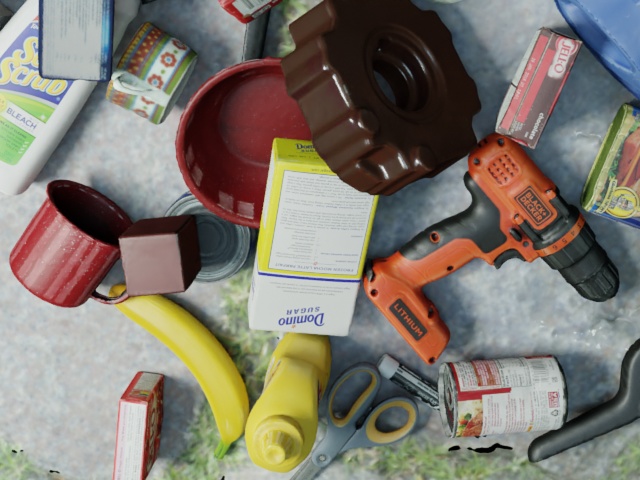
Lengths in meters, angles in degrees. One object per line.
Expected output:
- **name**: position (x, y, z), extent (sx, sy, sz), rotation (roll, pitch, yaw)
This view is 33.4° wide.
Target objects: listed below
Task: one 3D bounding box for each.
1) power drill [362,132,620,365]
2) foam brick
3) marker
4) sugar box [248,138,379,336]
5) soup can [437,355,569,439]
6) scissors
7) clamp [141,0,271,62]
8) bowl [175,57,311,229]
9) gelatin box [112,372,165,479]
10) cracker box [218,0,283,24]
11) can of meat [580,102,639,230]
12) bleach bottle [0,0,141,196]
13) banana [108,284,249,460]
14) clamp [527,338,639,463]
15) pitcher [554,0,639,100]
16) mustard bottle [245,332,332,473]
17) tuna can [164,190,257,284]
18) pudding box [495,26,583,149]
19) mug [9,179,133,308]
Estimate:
- **power drill**: position (0.146, 0.025, 0.938), extent (0.188, 0.057, 0.184), rotation (-39, 101, 11)
- **foam brick**: position (-0.136, 0.013, 0.914), extent (0.051, 0.078, 0.053), rotation (-5, 102, 5)
- **marker**: position (0.106, 0.146, 0.988), extent (0.121, 0.020, 0.020), rotation (34, 104, -3)
- **sugar box**: position (-0.006, 0.001, 0.917), extent (0.093, 0.048, 0.176), rotation (6, 127, -9)
- **soup can**: position (0.161, 0.139, 0.948), extent (0.102, 0.068, 0.068), rotation (-4, 103, -5)
- **scissors**: position (0.023, 0.203, 1.007), extent (0.096, 0.016, 0.202), rotation (20, 113, -6)
- **clamp**: position (-0.068, -0.231, 0.905), extent (0.120, 0.039, 0.171), rotation (29, 99, -18)
- **bowl**: position (-0.042, -0.091, 0.915), extent (0.162, 0.055, 0.162), rotation (-2, 122, -4)
- **gelatin box**: position (-0.168, 0.177, 0.993), extent (0.030, 0.073, 0.089), rotation (7, 103, 3)
- **cracker box**: position (-0.052, -0.305, 0.844), extent (0.164, 0.072, 0.214), rotation (-32, 79, 10)
- **can of meat**: position (0.279, -0.058, 0.907), extent (0.084, 0.057, 0.102), rotation (21, 104, 3)
- **bleach bottle**: position (-0.237, -0.167, 0.927), extent (0.102, 0.068, 0.251), rotation (32, 102, -8)
- **banana**: position (-0.120, 0.114, 0.993), extent (0.070, 0.037, 0.198), rotation (-30, 99, 10)
- **clamp**: position (0.293, 0.149, 0.962), extent (0.164, 0.036, 0.210), rotation (19, 102, 1)
- **pitcher**: position (0.317, -0.219, 0.831), extent (0.243, 0.145, 0.149), rotation (-40, 129, 9)
- **mustard bottle**: position (-0.027, 0.144, 0.911), extent (0.058, 0.191, 0.096), rotation (19, 104, 1)
- **tuna can**: position (-0.101, -0.004, 0.966), extent (0.086, 0.033, 0.086), rotation (1, 103, 5)
- **pudding box**: position (0.178, -0.126, 0.870), extent (0.039, 0.113, 0.090), rotation (24, 104, 3)
- **mug**: position (-0.213, 0.013, 0.954), extent (0.117, 0.093, 0.082), rotation (36, 108, -8)
